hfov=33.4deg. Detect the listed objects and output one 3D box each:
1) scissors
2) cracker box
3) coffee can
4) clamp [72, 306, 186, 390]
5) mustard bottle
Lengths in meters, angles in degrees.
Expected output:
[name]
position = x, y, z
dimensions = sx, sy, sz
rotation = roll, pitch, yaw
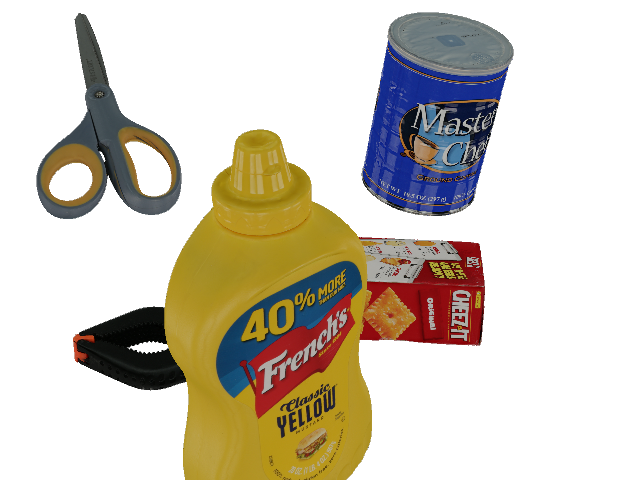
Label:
[scissors]
position = -0.158, -0.080, 0.693
dimensions = 0.096, 0.016, 0.202
rotation = -24, 53, -21
[cracker box]
position = 0.060, 0.050, 1.115
dimensions = 0.214, 0.072, 0.164
rotation = 3, 16, 6
[coffee can]
position = 0.096, -0.107, 0.901
dimensions = 0.102, 0.140, 0.103
rotation = 6, 36, -5
[clamp]
position = -0.112, 0.101, 0.952
dimensions = 0.209, 0.036, 0.164
rotation = -4, 37, -12
[mustard bottle]
position = -0.022, 0.038, 0.475
dimensions = 0.096, 0.192, 0.058
rotation = -25, 40, -29
